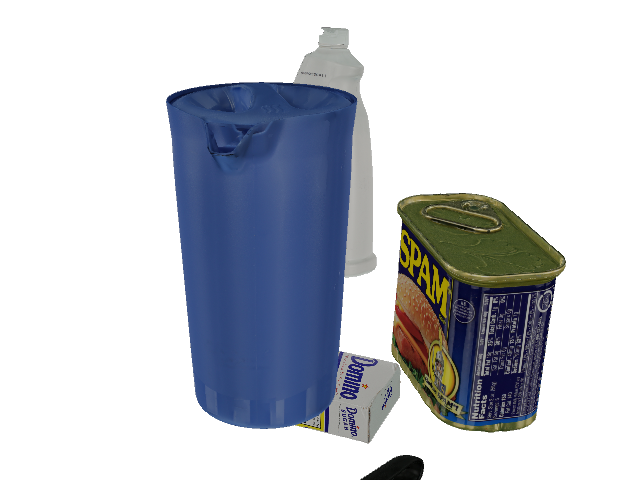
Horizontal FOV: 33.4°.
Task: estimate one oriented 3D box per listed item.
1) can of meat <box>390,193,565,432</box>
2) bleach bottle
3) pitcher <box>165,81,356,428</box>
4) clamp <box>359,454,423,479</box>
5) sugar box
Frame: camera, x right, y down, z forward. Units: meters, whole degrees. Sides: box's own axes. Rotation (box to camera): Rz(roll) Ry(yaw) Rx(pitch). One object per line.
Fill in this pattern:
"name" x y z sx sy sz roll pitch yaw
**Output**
"can of meat" 0.072 0.033 0.523 0.057 0.084 0.102 -4 24 -14
"bleach bottle" 0.015 -0.094 1.118 0.103 0.251 0.067 12 16 34
"pitcher" -0.038 0.005 0.791 0.149 0.243 0.145 -11 22 -29
"clamp" -0.019 0.193 0.645 0.210 0.036 0.164 -4 28 3
"sugar box" -0.019 0.137 1.030 0.176 0.048 0.093 7 24 21
